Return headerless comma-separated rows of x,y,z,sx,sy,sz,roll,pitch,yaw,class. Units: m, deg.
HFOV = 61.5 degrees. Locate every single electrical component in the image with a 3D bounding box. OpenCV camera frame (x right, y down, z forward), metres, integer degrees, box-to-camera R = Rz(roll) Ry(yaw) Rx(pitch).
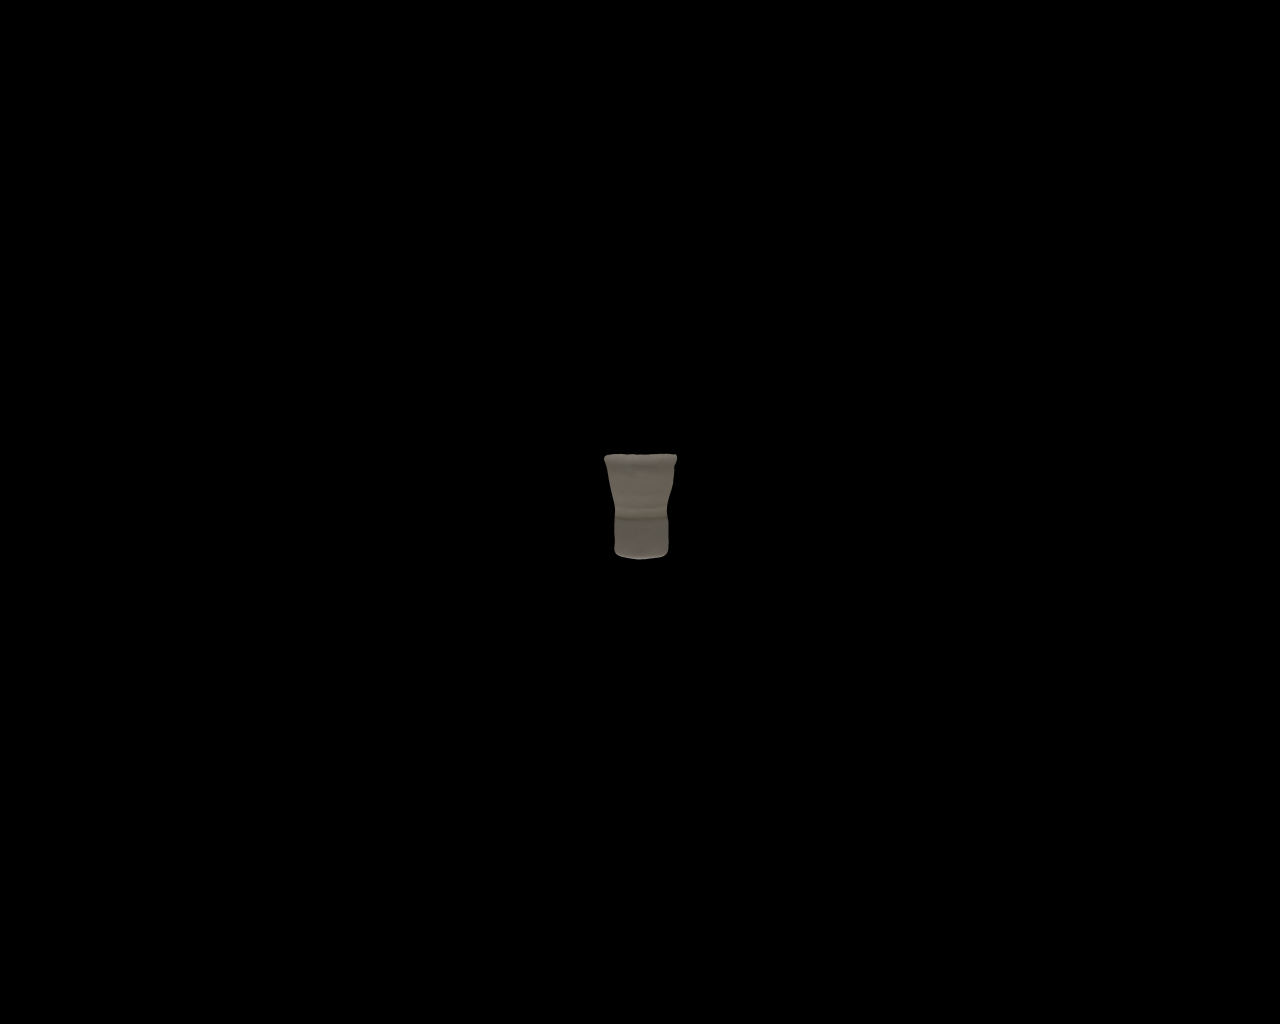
0.001,-0.003,0.650,0.044,0.065,0.044,0,7,0,electrical component
